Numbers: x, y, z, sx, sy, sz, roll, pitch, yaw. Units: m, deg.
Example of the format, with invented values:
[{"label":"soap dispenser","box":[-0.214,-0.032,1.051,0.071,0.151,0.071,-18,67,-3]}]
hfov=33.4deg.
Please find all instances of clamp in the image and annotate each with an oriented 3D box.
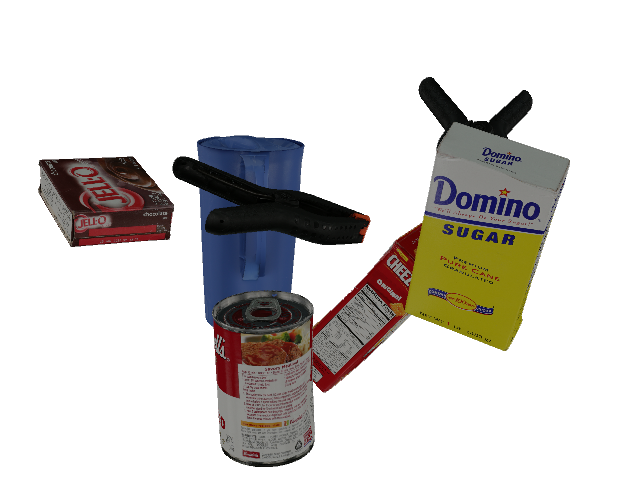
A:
[{"label":"clamp","box":[-0.043,-0.027,1.087,0.209,0.036,0.164,14,20,-18]},{"label":"clamp","box":[0.149,-0.109,1.091,0.120,0.039,0.171,10,44,10]}]

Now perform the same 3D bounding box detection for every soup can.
[{"label":"soup can","box":[-0.037,0.093,0.726,0.068,0.102,0.068,-1,19,0]}]

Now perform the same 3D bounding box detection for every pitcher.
[{"label":"pitcher","box":[-0.090,-0.008,1.338,0.145,0.243,0.148,11,16,36]}]

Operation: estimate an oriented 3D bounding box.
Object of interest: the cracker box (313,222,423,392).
[{"label":"cracker box","box":[0.078,0.067,1.270,0.214,0.072,0.164,-48,-8,31]}]

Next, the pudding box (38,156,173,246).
[{"label":"pudding box","box":[-0.191,-0.036,0.939,0.089,0.039,0.114,-4,27,-29]}]

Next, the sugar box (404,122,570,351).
[{"label":"sugar box","box":[0.124,0.001,0.823,0.093,0.176,0.048,20,48,15]}]
